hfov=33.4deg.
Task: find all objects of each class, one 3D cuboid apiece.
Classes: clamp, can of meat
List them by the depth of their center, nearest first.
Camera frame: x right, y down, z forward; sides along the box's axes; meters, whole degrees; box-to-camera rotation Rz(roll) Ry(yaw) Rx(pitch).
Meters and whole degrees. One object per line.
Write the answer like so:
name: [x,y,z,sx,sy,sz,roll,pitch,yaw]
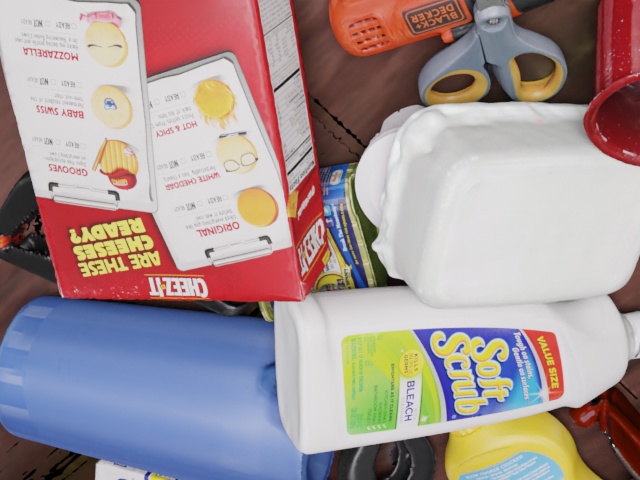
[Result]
can of meat: [-0.005,0.001,0.723,0.084,0.057,0.102,-8,119,16]
clamp: [-0.148,-0.005,0.743,0.210,0.036,0.164,-16,106,34]
clamp: [0.044,0.205,0.811,0.039,0.120,0.171,6,112,61]

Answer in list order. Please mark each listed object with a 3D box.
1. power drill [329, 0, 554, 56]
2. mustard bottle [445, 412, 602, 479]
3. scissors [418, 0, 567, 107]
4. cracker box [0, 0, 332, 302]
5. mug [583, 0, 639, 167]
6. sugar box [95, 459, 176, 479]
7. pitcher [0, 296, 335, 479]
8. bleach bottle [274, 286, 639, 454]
power drill: [0.060,-0.191,0.563,0.185,0.057,0.187,-15,130,26]
mustard bottle: [0.149,0.172,0.789,0.096,0.058,0.191,-29,111,33]
scissors: [0.077,-0.114,0.580,0.096,0.016,0.201,-16,158,24]
cracker box: [-0.090,-0.074,0.619,0.164,0.072,0.214,0,115,20]
mug: [0.202,-0.096,0.573,0.117,0.081,0.093,1,152,13]
sugar box: [-0.087,0.222,0.810,0.176,0.048,0.093,10,105,10]
pitcher: [-0.104,0.116,0.786,0.243,0.144,0.149,8,111,13]
bleach bottle: [0.100,0.067,0.676,0.250,0.068,0.102,-7,107,-16]
